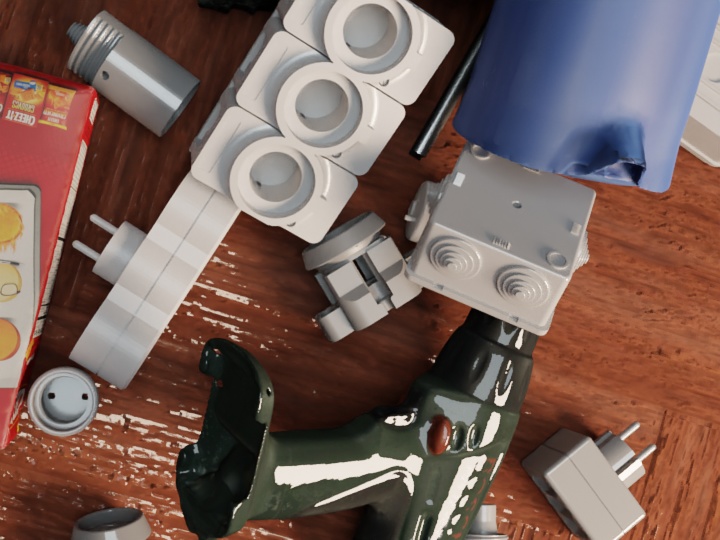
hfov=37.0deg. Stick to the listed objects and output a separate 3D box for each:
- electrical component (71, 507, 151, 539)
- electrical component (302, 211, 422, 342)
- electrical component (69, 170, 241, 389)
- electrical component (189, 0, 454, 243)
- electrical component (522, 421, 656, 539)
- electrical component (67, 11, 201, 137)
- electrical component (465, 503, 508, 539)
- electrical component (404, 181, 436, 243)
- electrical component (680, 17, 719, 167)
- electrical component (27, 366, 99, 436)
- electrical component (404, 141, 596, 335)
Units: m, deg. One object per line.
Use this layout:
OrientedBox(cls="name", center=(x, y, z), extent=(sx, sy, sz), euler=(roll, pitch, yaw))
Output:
OrientedBox(cls="electrical component", center=(-0.149, 0.177, 0.651), extent=(0.066, 0.048, 0.055), euler=(-7, 97, -9))
OrientedBox(cls="electrical component", center=(0.000, 0.000, 0.674), extent=(0.078, 0.058, 0.057), euler=(-32, 97, -9))
OrientedBox(cls="electrical component", center=(-0.137, -0.005, 0.651), extent=(0.074, 0.052, 0.138), euler=(33, 84, -8))
OrientedBox(cls="electrical component", center=(-0.025, -0.102, 0.635), extent=(0.089, 0.061, 0.150), euler=(29, 106, -19))
OrientedBox(cls="electrical component", center=(0.160, 0.131, 0.705), extent=(0.077, 0.047, 0.065), euler=(-37, 95, -9))
OrientedBox(cls="electrical component", center=(-0.143, -0.123, 0.657), extent=(0.081, 0.043, 0.043), euler=(36, 83, -8))
OrientedBox(cls="electrical component", center=(0.078, 0.182, 0.692), extent=(0.048, 0.048, 0.062), euler=(4, 80, -10))
OrientedBox(cls="electrical component", center=(0.066, -0.029, 0.694), extent=(0.078, 0.040, 0.040), euler=(18, 86, -10))
OrientedBox(cls="electrical component", center=(0.224, -0.129, 0.716), extent=(0.113, 0.057, 0.078), euler=(33, 84, -8))
OrientedBox(cls="electrical component", center=(-0.176, 0.077, 0.646), extent=(0.040, 0.046, 0.040), euler=(0, 89, -10))
OrientedBox(cls="electrical component", center=(0.084, -0.022, 0.625), extent=(0.100, 0.048, 0.099), euler=(23, 46, 4))
